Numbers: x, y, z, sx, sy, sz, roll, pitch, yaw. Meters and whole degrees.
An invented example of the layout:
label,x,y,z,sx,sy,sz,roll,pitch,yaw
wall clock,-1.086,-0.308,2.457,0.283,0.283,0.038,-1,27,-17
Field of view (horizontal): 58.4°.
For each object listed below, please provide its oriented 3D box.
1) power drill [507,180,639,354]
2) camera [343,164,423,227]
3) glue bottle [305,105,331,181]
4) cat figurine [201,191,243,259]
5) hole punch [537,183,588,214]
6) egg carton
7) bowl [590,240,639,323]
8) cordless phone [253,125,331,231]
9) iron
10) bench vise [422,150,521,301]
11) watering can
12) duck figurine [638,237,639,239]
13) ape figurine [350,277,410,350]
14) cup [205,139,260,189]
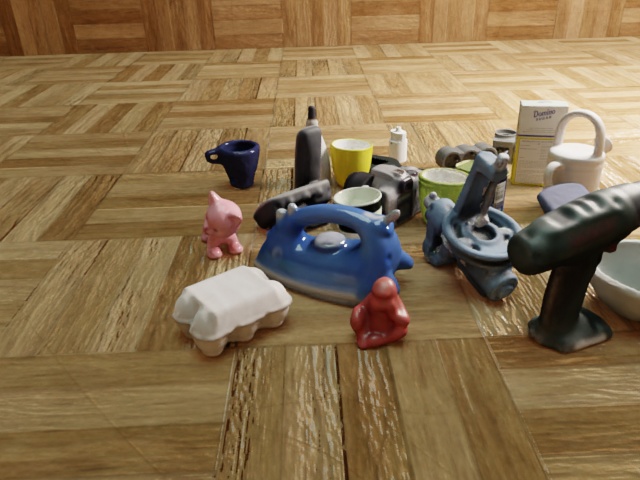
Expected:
label,x,y,z,sx,sy,sz,roll,pitch,yaw
power drill,0.338,0.032,0.729,0.230,0.208,0.075,-13,30,-19
camera,0.124,-0.102,1.107,0.136,0.101,0.143,22,36,37
glue bottle,-0.017,-0.202,1.224,0.078,0.173,0.037,13,32,26
cat figurine,-0.170,-0.036,0.979,0.067,0.118,0.127,-12,30,-18
hole punch,0.436,-0.040,0.984,0.109,0.091,0.100,-13,30,-20
egg carton,-0.120,0.093,0.786,0.151,0.069,0.107,-23,35,-34
bowl,0.454,0.068,0.798,0.167,0.075,0.167,-1,28,1
cordless phone,-0.051,-0.111,1.043,0.148,0.185,0.093,-25,36,-36
iron,0.008,0.003,0.872,0.257,0.141,0.119,9,30,20
bench vise,0.214,-0.040,0.858,0.122,0.220,0.206,-24,35,-35
watering can,0.485,-0.153,1.084,0.100,0.194,0.173,16,33,30
duck figurine,0.565,-0.001,0.910,0.104,0.086,0.078,11,31,22
ape figurine,0.081,0.091,0.755,0.077,0.092,0.076,13,32,26
cup,-0.185,-0.158,1.234,0.118,0.095,0.091,-9,29,-13
